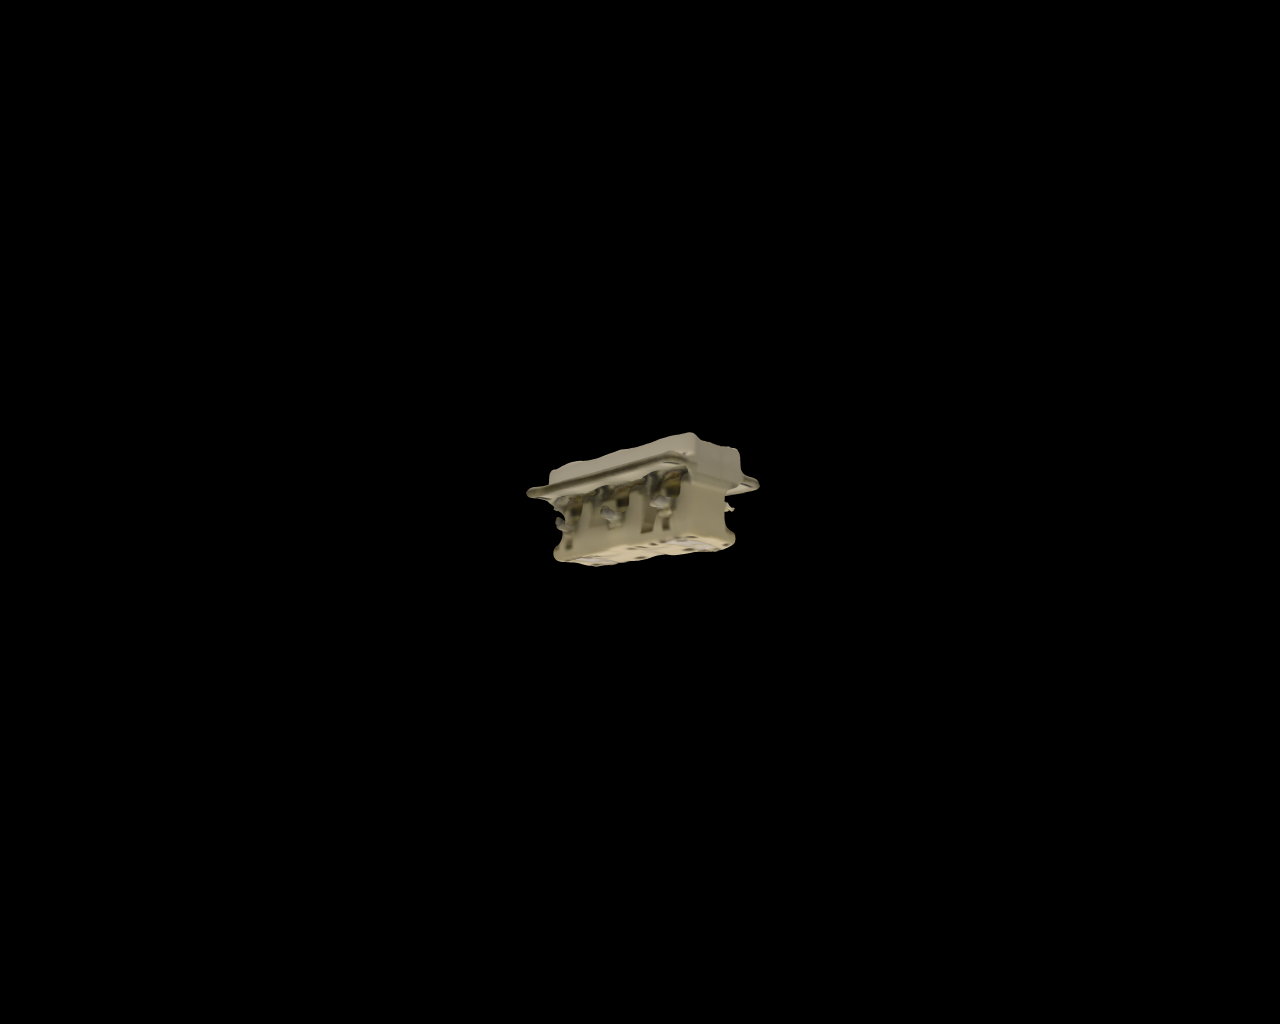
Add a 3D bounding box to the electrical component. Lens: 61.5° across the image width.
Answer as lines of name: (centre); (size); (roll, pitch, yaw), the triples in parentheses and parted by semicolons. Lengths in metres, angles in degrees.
electrical component: (0.001, -0.003, 0.650); (0.121, 0.063, 0.079); (-11, -16, 42)
